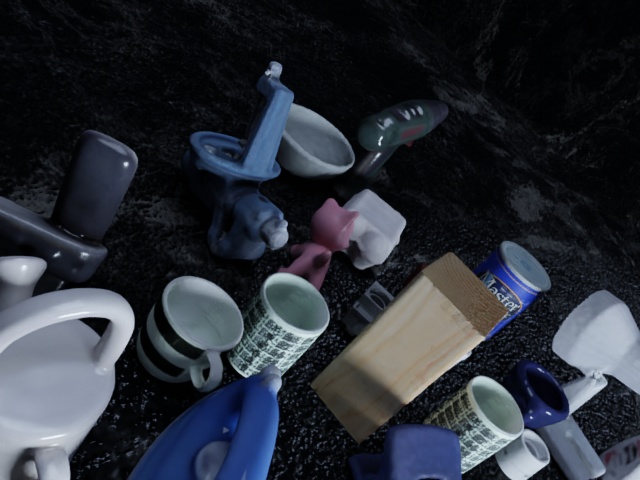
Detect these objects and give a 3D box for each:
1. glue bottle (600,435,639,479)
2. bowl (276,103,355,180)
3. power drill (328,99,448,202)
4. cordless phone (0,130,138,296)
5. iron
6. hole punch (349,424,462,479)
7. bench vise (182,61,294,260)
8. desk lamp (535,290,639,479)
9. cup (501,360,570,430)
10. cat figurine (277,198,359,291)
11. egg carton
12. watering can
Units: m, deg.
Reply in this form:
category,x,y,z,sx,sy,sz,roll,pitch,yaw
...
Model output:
category,x,y,z,sx,sy,sz,roll,pitch,yaw
glue bottle,0.487,0.309,0.835,0.037,0.173,0.078,37,31,-3
bowl,-0.027,-0.156,0.982,0.168,0.074,0.167,27,33,-19
power drill,0.115,-0.161,1.009,0.075,0.208,0.230,48,32,14
cordless phone,-0.246,-0.042,0.504,0.148,0.185,0.094,26,34,-20
iron,-0.074,0.177,0.449,0.119,0.141,0.258,33,32,-11
hole punch,0.100,0.250,0.585,0.109,0.091,0.101,16,39,-33
bench vise,-0.075,-0.094,0.716,0.207,0.219,0.122,48,32,14
desk lamp,0.407,0.210,0.838,0.118,0.213,0.203,6,44,-42
cup,0.273,0.232,0.785,0.091,0.095,0.118,46,32,12
cat figurine,0.007,0.003,0.776,0.067,0.117,0.128,34,32,-9
egg carton,0.076,-0.018,0.921,0.107,0.069,0.150,39,31,0
watering can,-0.195,0.089,0.383,0.172,0.194,0.101,47,32,12
